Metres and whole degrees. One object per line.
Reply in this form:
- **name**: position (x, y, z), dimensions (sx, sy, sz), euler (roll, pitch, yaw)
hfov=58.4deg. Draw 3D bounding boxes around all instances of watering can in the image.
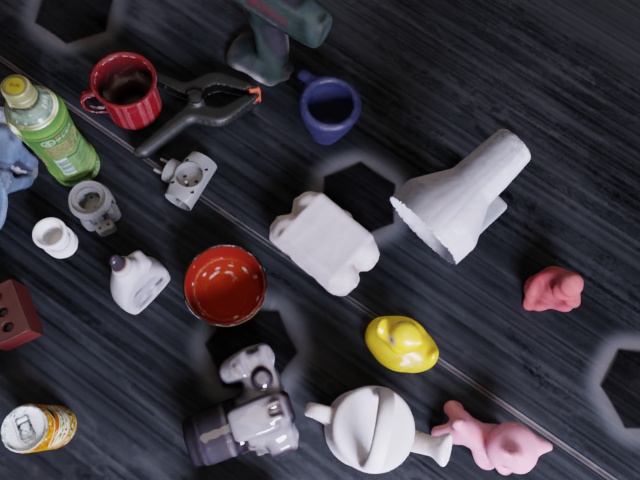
- **watering can**: position (0.070, 0.227, 0.689), dimensions (0.173, 0.194, 0.101), euler (-4, 73, -6)

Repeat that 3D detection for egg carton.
- **egg carton**: position (0.008, 0.003, 0.819), dimensions (0.150, 0.069, 0.107), euler (40, 74, 7)

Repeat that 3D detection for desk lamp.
- **desk lamp**: position (0.187, -0.053, 0.777), dimensions (0.203, 0.213, 0.118), euler (-41, 80, -15)

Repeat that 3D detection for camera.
- **camera**: position (-0.106, 0.217, 0.725), dimensions (0.137, 0.101, 0.143), euler (-18, 75, -10)

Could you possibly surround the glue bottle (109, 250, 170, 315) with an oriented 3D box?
- **glue bottle**: position (-0.239, 0.046, 0.728), dimensions (0.037, 0.173, 0.078), euler (40, 74, 8)

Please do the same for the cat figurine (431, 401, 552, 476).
- **cat figurine**: position (0.221, 0.257, 0.734), dimensions (0.127, 0.117, 0.067), euler (25, 72, 3)

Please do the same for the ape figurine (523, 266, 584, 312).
- **ape figurine**: position (0.340, 0.069, 0.817), dimensions (0.077, 0.092, 0.076), euler (37, 73, 7)

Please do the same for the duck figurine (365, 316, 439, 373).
- **duck figurine**: position (0.116, 0.137, 0.778), dimensions (0.104, 0.086, 0.077), euler (27, 72, 4)

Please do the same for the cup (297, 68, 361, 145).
- **cup**: position (0.003, -0.195, 0.866), dimensions (0.092, 0.095, 0.117), euler (-38, 79, -15)

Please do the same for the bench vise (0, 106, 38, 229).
- **bench vise**: position (-0.460, -0.089, 0.725), dimensions (0.121, 0.219, 0.207), euler (-1, 73, -5)

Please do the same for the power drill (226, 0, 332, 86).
- **power drill**: position (-0.095, -0.327, 0.839), dimensions (0.229, 0.208, 0.076), euler (27, 72, 4)
